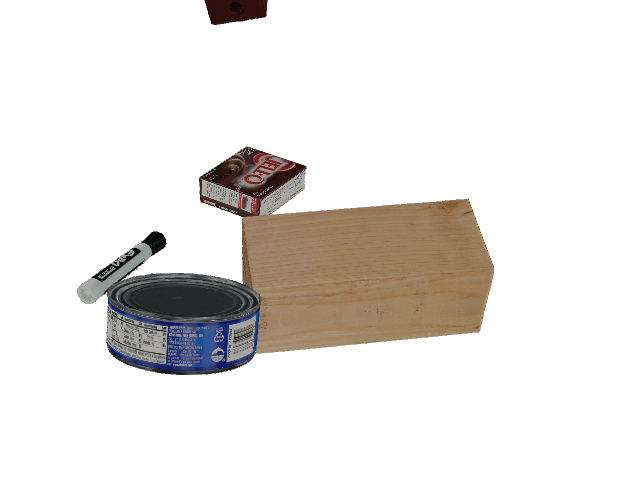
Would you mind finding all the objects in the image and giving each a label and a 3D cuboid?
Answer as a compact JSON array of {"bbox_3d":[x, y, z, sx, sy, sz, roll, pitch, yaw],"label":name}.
[{"bbox_3d":[-0.178,0.022,0.973,0.020,0.020,0.121,0,24,28],"label":"marker"},{"bbox_3d":[0.037,0.032,0.949,0.206,0.091,0.090,-5,-44,-8],"label":"wood block"},{"bbox_3d":[-0.083,-0.071,1.318,0.090,0.039,0.113,19,36,23],"label":"pudding box"},{"bbox_3d":[-0.080,-0.240,0.953,0.053,0.051,0.078,-8,-41,6],"label":"foam brick"},{"bbox_3d":[-0.077,0.046,0.599,0.086,0.034,0.086,5,13,-1],"label":"tuna can"}]
